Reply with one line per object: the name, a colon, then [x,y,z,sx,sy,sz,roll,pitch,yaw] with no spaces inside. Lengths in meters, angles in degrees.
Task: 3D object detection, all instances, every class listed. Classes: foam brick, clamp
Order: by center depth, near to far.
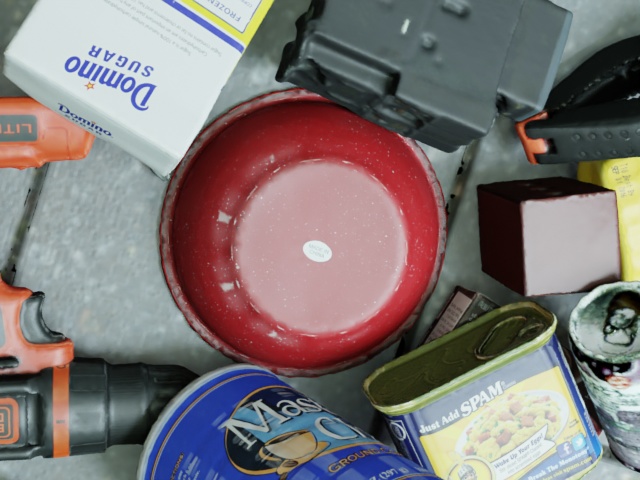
clamp: [0.205,-0.097,0.566,0.210,0.164,0.036,-19,123,15]
foam brick: [0.120,-0.003,0.572,0.053,0.078,0.051,-5,100,-9]

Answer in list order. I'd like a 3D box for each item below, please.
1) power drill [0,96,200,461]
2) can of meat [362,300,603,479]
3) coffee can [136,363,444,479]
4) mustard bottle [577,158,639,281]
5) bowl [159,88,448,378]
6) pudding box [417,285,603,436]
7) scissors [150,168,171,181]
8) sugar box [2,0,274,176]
power drill: [-0.147,0.020,0.542,0.184,0.057,0.188,-1,97,-14]
can of meat: [0.086,0.092,0.549,0.102,0.057,0.084,-26,104,-5]
coffee can: [-0.009,0.134,0.521,0.102,0.141,0.103,-19,120,-37]
mustard bottle: [0.244,-0.029,0.598,0.191,0.058,0.096,-17,106,-7]
bowl: [-0.004,0.001,0.564,0.162,0.055,0.162,-1,98,-9]
pudding box: [0.102,0.091,0.601,0.113,0.039,0.090,33,91,-12]
scissors: [-0.133,-0.126,0.545,0.096,0.016,0.202,-5,97,-11]
sugar box: [-0.068,-0.129,0.516,0.093,0.048,0.176,32,75,-11]
